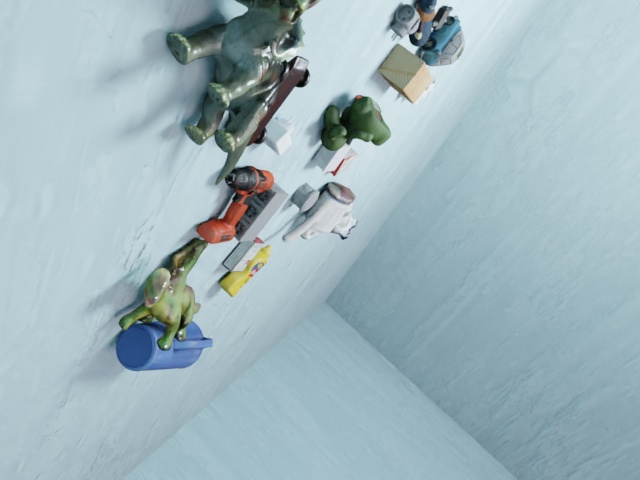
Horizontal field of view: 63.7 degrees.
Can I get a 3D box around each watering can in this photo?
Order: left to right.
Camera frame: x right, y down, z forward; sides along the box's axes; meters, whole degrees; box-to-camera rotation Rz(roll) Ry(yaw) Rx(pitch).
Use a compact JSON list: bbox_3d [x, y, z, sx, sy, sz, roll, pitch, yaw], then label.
[{"bbox_3d":[0.005,-0.087,1.721,0.221,0.104,0.350,-54,168,20],"label":"watering can"}]

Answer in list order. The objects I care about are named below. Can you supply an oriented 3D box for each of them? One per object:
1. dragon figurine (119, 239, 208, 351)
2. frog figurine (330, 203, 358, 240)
[{"bbox_3d":[-0.315,0.109,1.190,0.241,0.122,0.412,-59,176,8],"label":"dragon figurine"},{"bbox_3d":[0.077,-0.101,2.047,0.139,0.124,0.156,-36,129,-17],"label":"frog figurine"}]
